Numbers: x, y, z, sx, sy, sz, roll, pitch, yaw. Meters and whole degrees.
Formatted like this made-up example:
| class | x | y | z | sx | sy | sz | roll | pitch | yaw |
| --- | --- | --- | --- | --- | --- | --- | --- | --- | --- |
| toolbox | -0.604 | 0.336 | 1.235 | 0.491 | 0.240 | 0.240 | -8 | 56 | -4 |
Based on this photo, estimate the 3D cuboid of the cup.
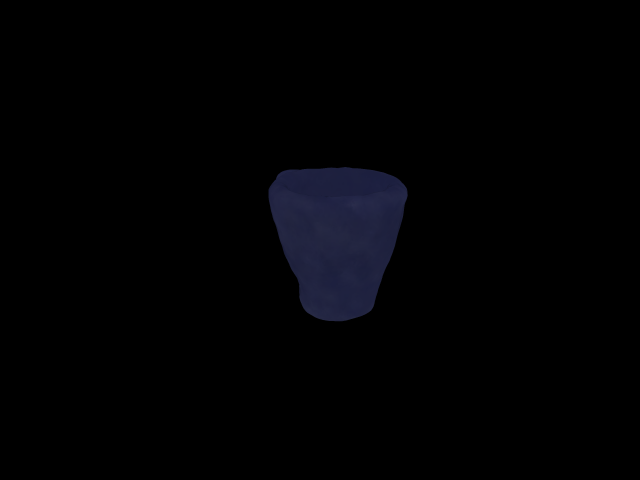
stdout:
| class | x | y | z | sx | sy | sz | roll | pitch | yaw |
| --- | --- | --- | --- | --- | --- | --- | --- | --- | --- |
| cup | 0.004 | 0.001 | 0.400 | 0.092 | 0.095 | 0.117 | -14 | 24 | -33 |
